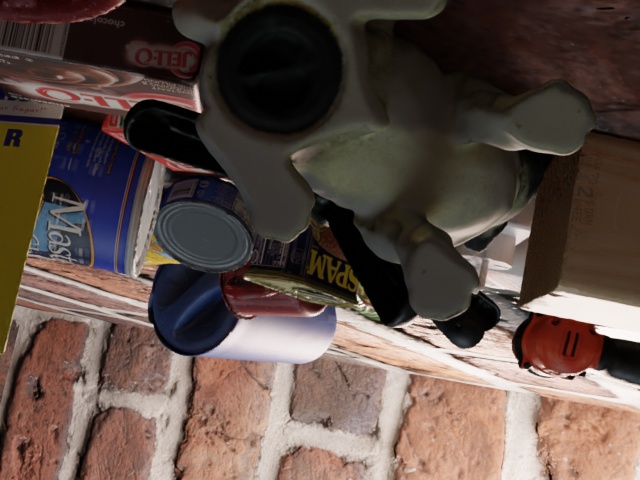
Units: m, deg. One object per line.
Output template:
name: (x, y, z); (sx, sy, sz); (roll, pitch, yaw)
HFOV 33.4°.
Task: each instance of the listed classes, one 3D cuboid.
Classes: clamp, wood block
clamp: (0.011, -0.023, 0.564); (0.165, 0.036, 0.209); (38, -160, 15)
clamp: (0.059, 0.011, 0.735); (0.171, 0.039, 0.120); (46, -174, 19)
wood block: (0.228, 0.012, 0.598); (0.206, 0.090, 0.091); (12, 169, -1)

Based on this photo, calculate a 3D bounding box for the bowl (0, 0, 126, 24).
bowl: (-0.132, -0.125, 0.330); (0.162, 0.055, 0.162); (11, 170, 2)

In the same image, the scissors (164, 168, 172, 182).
scissors: (-0.155, -0.052, 0.897); (0.096, 0.016, 0.201); (10, 170, 10)

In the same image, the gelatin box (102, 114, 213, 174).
gelatin box: (-0.084, -0.066, 0.687); (0.073, 0.030, 0.089); (7, 169, 25)

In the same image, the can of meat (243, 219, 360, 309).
can of meat: (-0.005, 0.001, 0.820); (0.058, 0.084, 0.102); (4, 168, 37)

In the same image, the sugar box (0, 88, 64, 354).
sugar box: (-0.202, -0.031, 0.592); (0.093, 0.176, 0.048); (14, 172, -22)

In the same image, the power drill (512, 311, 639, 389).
power drill: (0.245, 0.100, 0.835); (0.187, 0.057, 0.184); (13, 176, 4)

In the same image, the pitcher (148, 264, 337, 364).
pitcher: (-0.073, 0.084, 1.282); (0.149, 0.145, 0.242); (36, -171, 33)

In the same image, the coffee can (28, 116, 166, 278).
coffee can: (-0.188, -0.037, 0.758); (0.140, 0.103, 0.103); (12, 170, -3)

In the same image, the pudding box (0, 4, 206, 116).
pudding box: (-0.112, -0.092, 0.547); (0.113, 0.039, 0.090); (11, 170, -2)

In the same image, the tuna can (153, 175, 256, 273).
tuna can: (-0.093, -0.013, 0.883); (0.086, 0.033, 0.086); (9, 139, 8)

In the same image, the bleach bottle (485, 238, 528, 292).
bleach bottle: (0.180, 0.018, 0.775); (0.251, 0.068, 0.102); (10, 171, 21)

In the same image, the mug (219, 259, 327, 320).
mug: (-0.044, 0.035, 1.024); (0.082, 0.093, 0.117); (0, -170, 31)

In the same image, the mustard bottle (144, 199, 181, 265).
mustard bottle: (-0.137, -0.008, 1.000); (0.096, 0.058, 0.192); (25, 165, -35)
